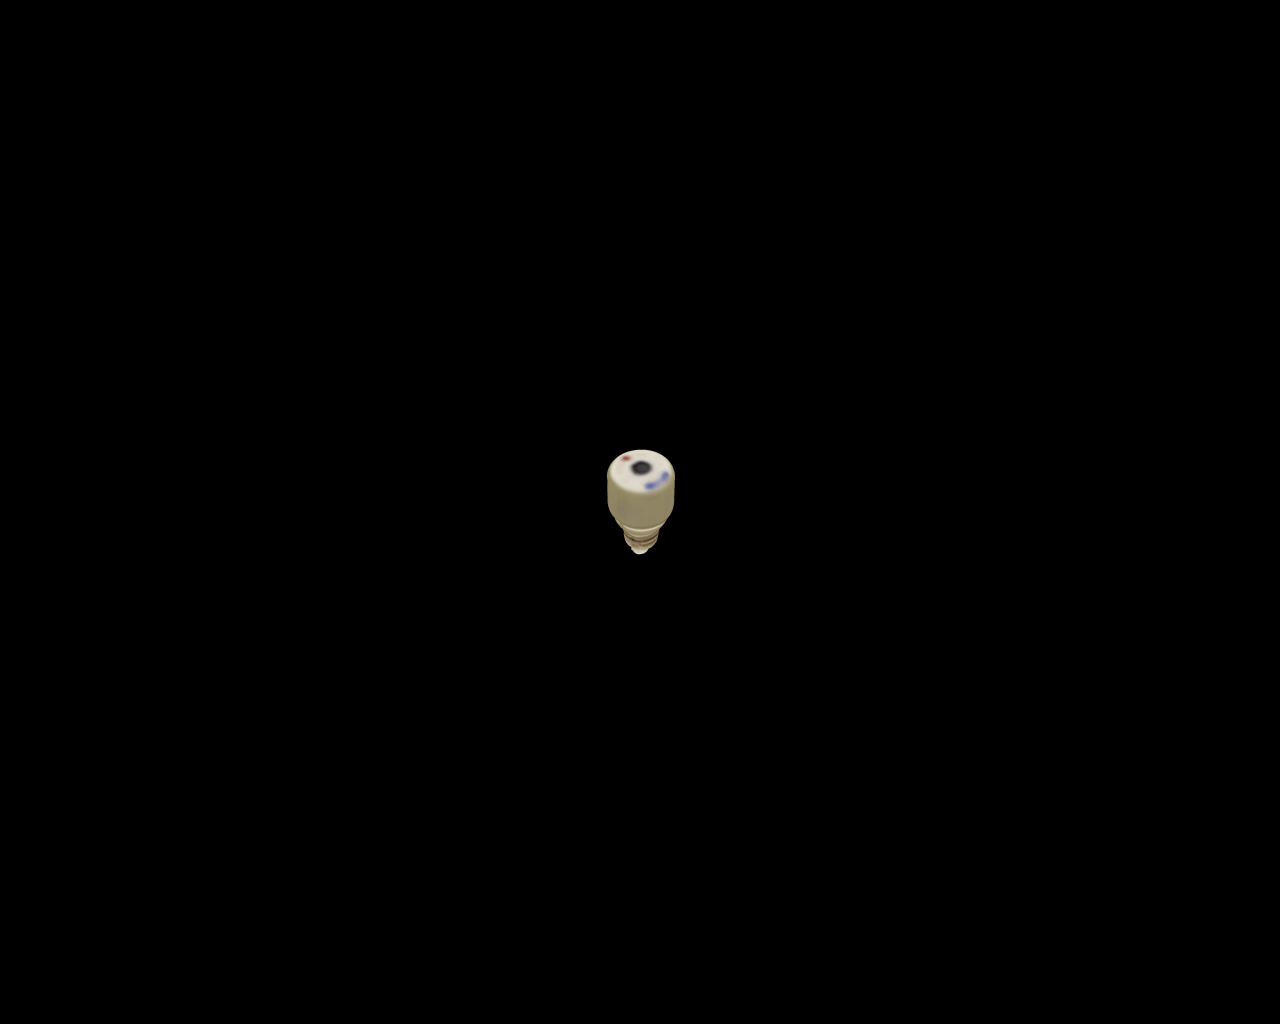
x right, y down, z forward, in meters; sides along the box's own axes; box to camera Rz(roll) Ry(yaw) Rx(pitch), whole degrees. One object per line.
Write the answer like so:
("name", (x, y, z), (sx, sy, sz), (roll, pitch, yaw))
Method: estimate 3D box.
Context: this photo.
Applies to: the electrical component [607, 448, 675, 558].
("electrical component", (0.001, -0.003, 0.650), (0.040, 0.040, 0.078), (0, -44, 0))
